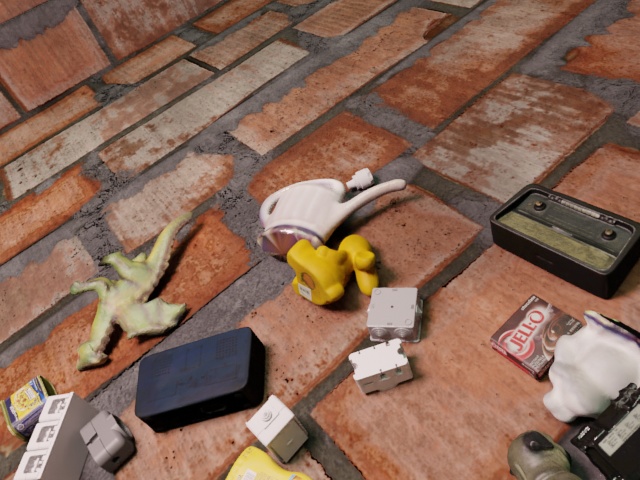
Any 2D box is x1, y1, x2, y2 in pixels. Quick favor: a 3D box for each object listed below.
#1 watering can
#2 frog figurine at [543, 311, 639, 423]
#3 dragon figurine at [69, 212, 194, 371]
[{"bbox_3d":[0.003,-0.056,1.121,0.347,0.102,0.229,-2,46,29],"label":"watering can"},{"bbox_3d":[0.395,0.192,0.725,0.138,0.123,0.158,31,104,19],"label":"frog figurine"},{"bbox_3d":[-0.389,0.118,1.153,0.245,0.119,0.415,38,70,26],"label":"dragon figurine"}]
